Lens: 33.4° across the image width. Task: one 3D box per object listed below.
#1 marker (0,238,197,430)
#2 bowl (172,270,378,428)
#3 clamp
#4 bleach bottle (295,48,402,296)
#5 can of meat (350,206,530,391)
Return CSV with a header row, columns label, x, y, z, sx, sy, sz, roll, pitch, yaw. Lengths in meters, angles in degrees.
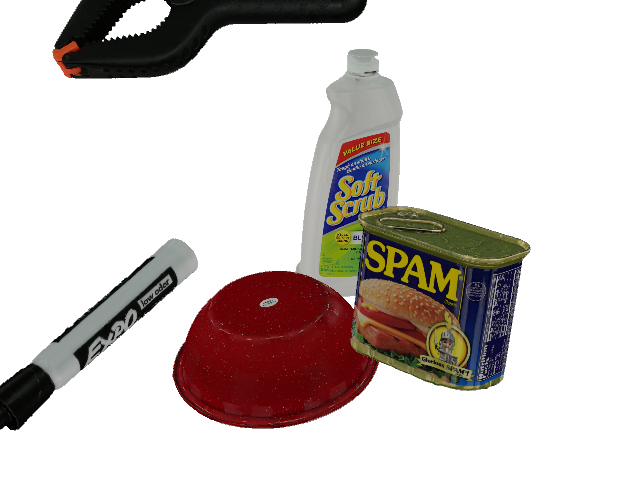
label,x,y,z,sx,sy,sz,roll,pitch,yaw
marker,-0.098,0.040,0.465,0.020,0.020,0.121,0,33,42
bowl,-0.036,0.070,0.816,0.162,0.055,0.162,-4,31,2
clamp,-0.084,-0.168,0.738,0.210,0.165,0.036,-38,-19,-8
bleach bottle,0.029,-0.068,1.081,0.102,0.251,0.068,-2,25,-8
can of meat,0.067,0.034,0.634,0.102,0.084,0.057,20,22,38
